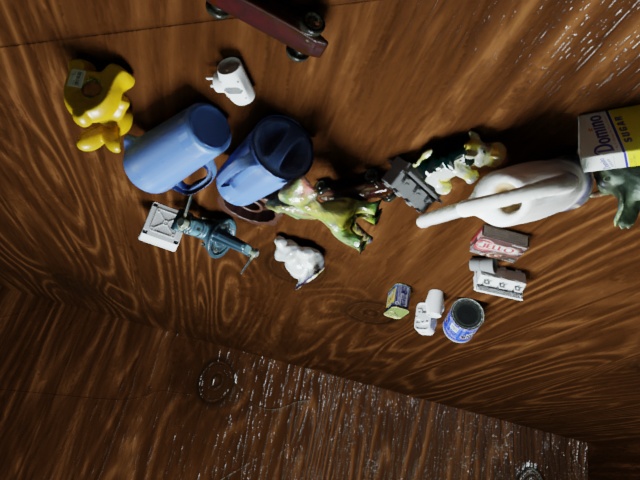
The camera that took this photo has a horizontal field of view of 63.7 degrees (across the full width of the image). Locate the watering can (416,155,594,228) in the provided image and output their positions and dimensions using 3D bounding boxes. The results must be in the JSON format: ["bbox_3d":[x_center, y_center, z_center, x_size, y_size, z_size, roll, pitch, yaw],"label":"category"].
[{"bbox_3d":[0.341,-0.078,0.950,0.225,0.104,0.345,-14,179,-21],"label":"watering can"}]

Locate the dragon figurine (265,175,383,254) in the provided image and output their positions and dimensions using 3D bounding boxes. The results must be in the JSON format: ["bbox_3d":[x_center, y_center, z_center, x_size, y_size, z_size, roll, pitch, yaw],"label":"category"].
[{"bbox_3d":[0.003,-0.056,1.118,0.243,0.123,0.406,19,172,8],"label":"dragon figurine"}]

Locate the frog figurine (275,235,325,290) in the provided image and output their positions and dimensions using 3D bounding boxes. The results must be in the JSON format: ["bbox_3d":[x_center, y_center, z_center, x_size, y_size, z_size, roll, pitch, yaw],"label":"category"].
[{"bbox_3d":[-0.067,0.047,1.503,0.159,0.124,0.136,54,157,1],"label":"frog figurine"}]
